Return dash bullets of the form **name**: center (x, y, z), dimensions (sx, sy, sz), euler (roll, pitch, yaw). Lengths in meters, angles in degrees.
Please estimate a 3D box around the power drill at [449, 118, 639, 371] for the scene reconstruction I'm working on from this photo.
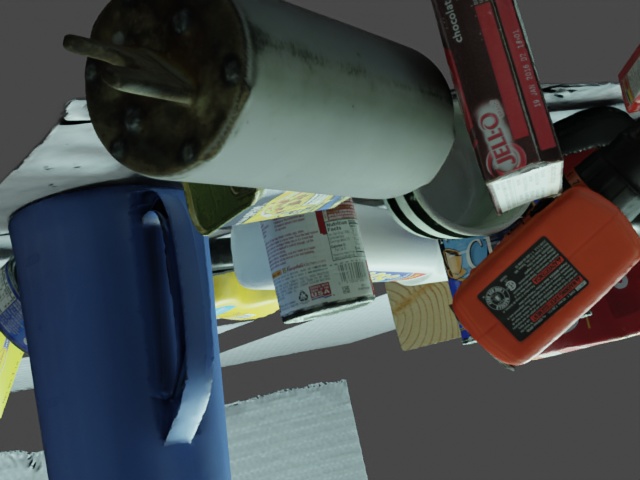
- **power drill**: center (0.154, -0.005, 0.639), dimensions (0.185, 0.057, 0.187), euler (-47, 173, 19)

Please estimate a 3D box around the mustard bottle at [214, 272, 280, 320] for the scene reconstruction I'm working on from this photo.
- **mustard bottle**: center (-0.116, 0.052, 1.038), dimensions (0.096, 0.058, 0.191), euler (-9, 174, 29)

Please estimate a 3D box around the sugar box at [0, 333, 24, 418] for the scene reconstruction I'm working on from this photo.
- **sugar box**: center (-0.282, 0.081, 0.802), dimensions (0.048, 0.093, 0.176), euler (15, 171, 11)

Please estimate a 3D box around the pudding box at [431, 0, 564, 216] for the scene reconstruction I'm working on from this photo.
- **pudding box**: center (0.083, -0.064, 0.493), dimensions (0.039, 0.090, 0.113), euler (-16, 171, 12)

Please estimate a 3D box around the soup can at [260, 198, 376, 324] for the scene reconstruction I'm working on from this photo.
- **soup can**: center (-0.005, 0.001, 0.738), dimensions (0.068, 0.102, 0.068), euler (-13, 172, -2)

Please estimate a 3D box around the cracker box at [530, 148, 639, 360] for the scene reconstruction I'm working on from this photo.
- **cracker box**: center (0.258, -0.001, 0.904), dimensions (0.214, 0.164, 0.072), euler (-16, 168, 16)

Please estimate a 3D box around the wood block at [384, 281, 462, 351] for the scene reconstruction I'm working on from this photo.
- **wood block**: center (0.127, 0.049, 1.150), dimensions (0.091, 0.090, 0.206), euler (-14, -178, 9)

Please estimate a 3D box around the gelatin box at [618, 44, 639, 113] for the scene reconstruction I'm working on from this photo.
- **gelatin box**: center (0.230, -0.106, 0.635), dimensions (0.089, 0.030, 0.073), euler (-13, 171, 2)

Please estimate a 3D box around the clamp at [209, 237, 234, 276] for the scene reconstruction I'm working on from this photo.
- **clamp**: center (-0.131, 0.023, 0.912), dimensions (0.171, 0.039, 0.120), euler (-6, 179, -16)

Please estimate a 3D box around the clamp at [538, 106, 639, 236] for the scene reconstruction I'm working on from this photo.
- **clamp**: center (0.230, -0.052, 0.774), dimensions (0.209, 0.164, 0.036), euler (17, -179, -28)

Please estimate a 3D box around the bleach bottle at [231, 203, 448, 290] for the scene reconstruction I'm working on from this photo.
- **bleach bottle**: center (0.051, 0.007, 0.895), dimensions (0.250, 0.068, 0.103), euler (3, 165, -43)

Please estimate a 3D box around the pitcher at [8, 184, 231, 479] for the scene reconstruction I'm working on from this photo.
- **pitcher**: center (-0.117, 0.090, 0.680), dimensions (0.145, 0.243, 0.149), euler (-12, 165, 7)

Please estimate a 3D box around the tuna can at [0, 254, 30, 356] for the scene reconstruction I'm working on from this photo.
- **tuna can**: center (-0.207, 0.051, 0.795), dimensions (0.034, 0.086, 0.086), euler (-43, 163, 13)

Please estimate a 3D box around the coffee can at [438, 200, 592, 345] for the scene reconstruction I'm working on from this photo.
- **coffee can**: center (0.144, 0.002, 0.835), dimensions (0.103, 0.140, 0.103), euler (-13, 171, -2)

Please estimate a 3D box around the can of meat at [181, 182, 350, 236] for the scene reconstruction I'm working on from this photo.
- **can of meat**: center (-0.020, -0.044, 0.584), dimensions (0.083, 0.057, 0.102), euler (-11, 172, -27)
